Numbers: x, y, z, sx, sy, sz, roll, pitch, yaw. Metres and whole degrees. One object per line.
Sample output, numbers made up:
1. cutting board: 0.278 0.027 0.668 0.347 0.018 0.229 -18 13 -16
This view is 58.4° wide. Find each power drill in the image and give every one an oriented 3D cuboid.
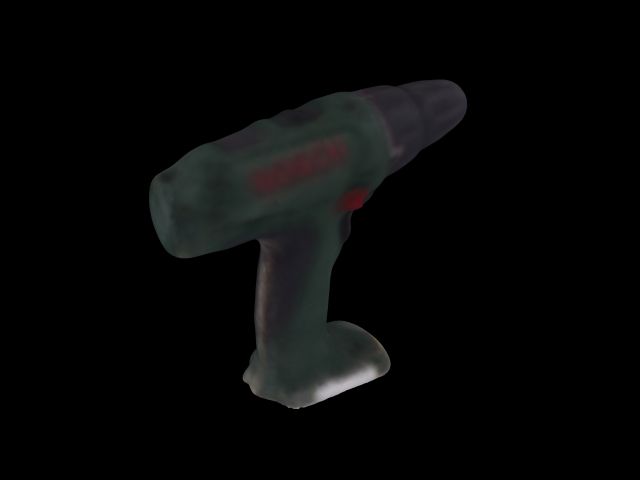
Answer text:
1. power drill: 0.004 0.001 0.400 0.230 0.208 0.075 -14 27 -29
